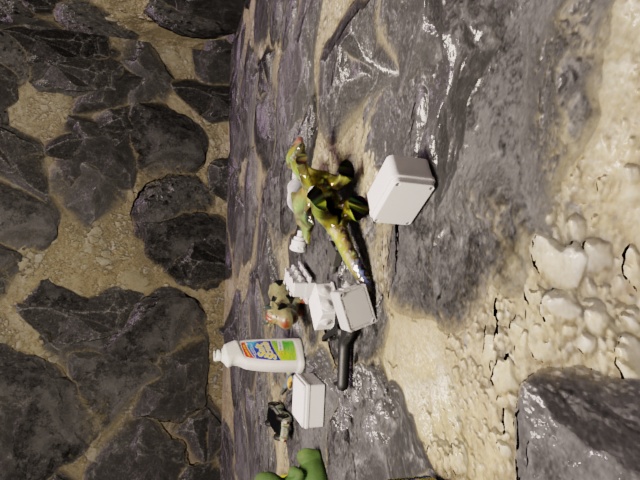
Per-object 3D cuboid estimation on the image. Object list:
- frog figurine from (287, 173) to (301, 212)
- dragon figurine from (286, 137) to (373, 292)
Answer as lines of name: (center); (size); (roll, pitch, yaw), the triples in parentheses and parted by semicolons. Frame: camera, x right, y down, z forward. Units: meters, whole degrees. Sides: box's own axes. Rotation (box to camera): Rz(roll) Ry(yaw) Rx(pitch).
frog figurine: (-0.044, -0.131, 1.362); (0.161, 0.123, 0.135); (39, 144, 55)
dragon figurine: (0.004, -0.059, 1.175); (0.239, 0.123, 0.414); (134, 122, -67)
